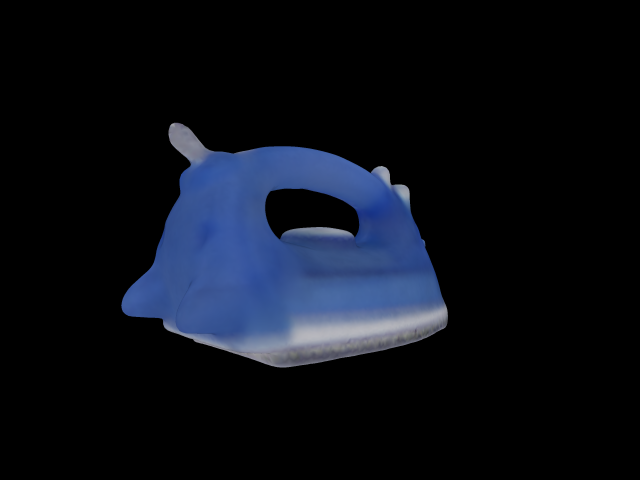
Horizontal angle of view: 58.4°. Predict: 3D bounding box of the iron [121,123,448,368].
[{"bbox_3d":[0.004,0.001,0.400,0.259,0.141,0.118,-2,3,-40],"label":"iron"}]
